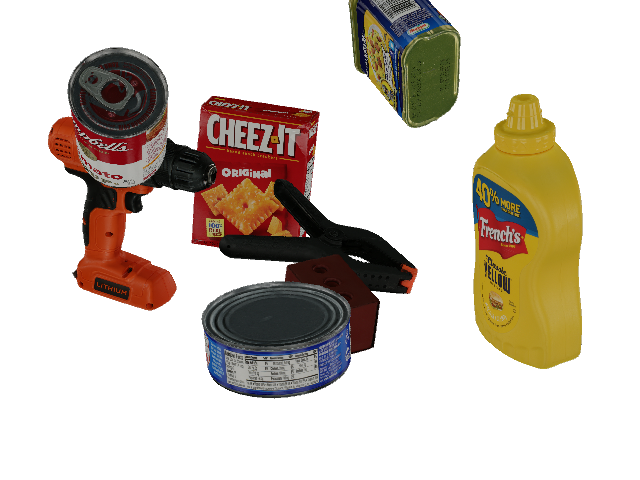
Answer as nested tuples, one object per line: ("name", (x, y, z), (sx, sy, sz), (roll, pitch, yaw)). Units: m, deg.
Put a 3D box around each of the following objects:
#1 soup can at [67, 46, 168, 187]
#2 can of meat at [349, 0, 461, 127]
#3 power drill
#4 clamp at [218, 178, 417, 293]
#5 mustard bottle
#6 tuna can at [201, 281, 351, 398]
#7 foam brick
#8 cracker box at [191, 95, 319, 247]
("soup can", (-0.145, -0.086, 0.773), (0.068, 0.068, 0.102), (0, -18, -9))
("can of meat", (0.070, -0.154, 0.865), (0.057, 0.084, 0.102), (-25, -36, -12))
("power drill", (-0.186, -0.025, 1.077), (0.185, 0.188, 0.057), (16, 31, 22))
("clamp", (0.002, 0.009, 1.171), (0.210, 0.036, 0.164), (27, 36, 16))
("mustard bottle", (0.145, -0.011, 0.755), (0.058, 0.192, 0.096), (-16, 29, -19))
("tuna can", (-0.024, 0.056, 0.616), (0.086, 0.034, 0.086), (-2, 22, 1))
("foam brick", (0.008, 0.056, 0.904), (0.052, 0.051, 0.078), (-13, 36, -24))
("cracker box", (-0.097, -0.090, 1.554), (0.164, 0.214, 0.072), (9, 22, 7))
